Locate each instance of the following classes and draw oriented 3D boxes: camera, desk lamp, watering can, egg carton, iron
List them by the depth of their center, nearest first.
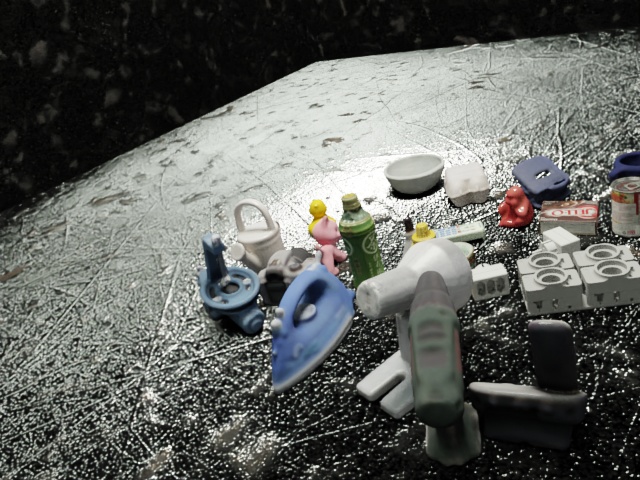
[{"bbox_3d":[0.141,0.124,0.881,0.204,0.214,0.117,-32,30,-29],"label":"desk lamp"},{"bbox_3d":[-0.033,0.138,1.035,0.118,0.142,0.259,0,30,29],"label":"iron"},{"bbox_3d":[-0.052,0.064,1.238,0.142,0.101,0.137,-5,28,22],"label":"camera"},{"bbox_3d":[-0.140,-0.001,1.309,0.100,0.194,0.173,-12,26,9],"label":"watering can"},{"bbox_3d":[0.368,-0.143,1.444,0.107,0.069,0.150,-11,27,11],"label":"egg carton"}]

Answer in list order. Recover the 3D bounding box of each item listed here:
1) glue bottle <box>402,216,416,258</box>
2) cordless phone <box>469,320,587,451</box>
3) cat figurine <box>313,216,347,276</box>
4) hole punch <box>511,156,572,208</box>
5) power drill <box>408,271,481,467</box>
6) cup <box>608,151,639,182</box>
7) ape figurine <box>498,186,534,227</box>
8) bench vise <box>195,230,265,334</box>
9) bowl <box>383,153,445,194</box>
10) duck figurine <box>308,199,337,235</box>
[{"bbox_3d":[0.183,0.033,1.085,0.078,0.173,0.037,-15,26,3],"label":"glue bottle"},{"bbox_3d":[0.266,0.173,0.748,0.147,0.185,0.094,-3,29,25],"label":"cordless phone"},{"bbox_3d":[0.012,0.005,1.299,0.067,0.118,0.128,-5,28,21],"label":"cat figurine"},{"bbox_3d":[0.514,-0.138,1.327,0.109,0.091,0.100,-24,27,-15],"label":"hole punch"},{"bbox_3d":[0.162,0.181,0.764,0.075,0.209,0.229,-9,27,14],"label":"power drill"},{"bbox_3d":[0.663,-0.125,1.213,0.118,0.095,0.091,-22,27,-12],"label":"cup"},{"bbox_3d":[0.427,-0.075,1.251,0.076,0.092,0.077,-16,26,0],"label":"ape figurine"},{"bbox_3d":[-0.214,0.078,1.165,0.206,0.220,0.122,5,33,36],"label":"bench vise"},{"bbox_3d":[0.259,-0.170,1.553,0.167,0.075,0.167,-13,26,7],"label":"bowl"},{"bbox_3d":[-0.001,-0.062,1.473,0.077,0.086,0.104,-14,26,4],"label":"duck figurine"}]
